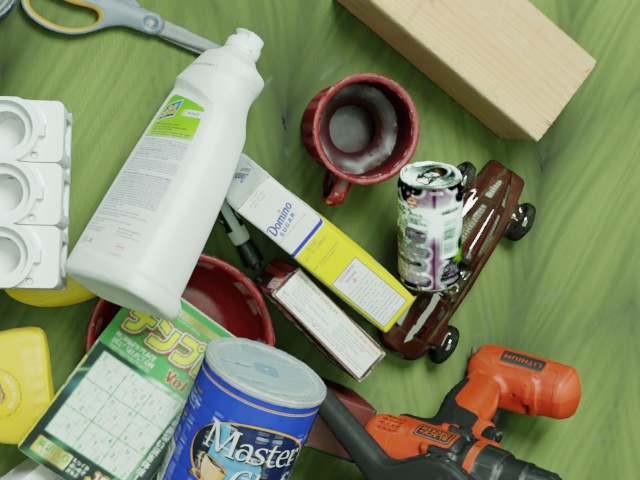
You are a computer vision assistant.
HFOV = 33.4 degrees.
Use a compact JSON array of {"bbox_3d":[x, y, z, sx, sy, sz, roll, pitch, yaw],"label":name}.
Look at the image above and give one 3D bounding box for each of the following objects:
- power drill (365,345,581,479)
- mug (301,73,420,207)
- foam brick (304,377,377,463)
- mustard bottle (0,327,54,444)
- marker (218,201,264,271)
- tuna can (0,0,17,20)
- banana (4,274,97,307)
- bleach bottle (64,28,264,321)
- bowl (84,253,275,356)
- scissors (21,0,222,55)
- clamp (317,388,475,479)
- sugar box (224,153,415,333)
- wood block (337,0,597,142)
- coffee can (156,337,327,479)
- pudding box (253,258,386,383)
[{"bbox_3d":[0.154,0.162,0.918,0.187,0.185,0.057,-29,126,-49],"label":"power drill"},{"bbox_3d":[0.027,-0.085,0.929,0.093,0.081,0.117,16,93,-14],"label":"mug"},{"bbox_3d":[0.008,0.158,0.955,0.051,0.078,0.053,22,91,-17],"label":"foam brick"},{"bbox_3d":[-0.322,0.131,0.889,0.191,0.058,0.096,-6,95,-11],"label":"mustard bottle"},{"bbox_3d":[-0.084,-0.026,0.943,0.020,0.020,0.121,-30,102,-8],"label":"marker"},{"bbox_3d":[-0.287,-0.216,0.869,0.086,0.034,0.086,-1,97,-12],"label":"tuna can"},{"bbox_3d":[-0.189,0.011,0.915,0.197,0.037,0.069,-22,102,-9],"label":"banana"},{"bbox_3d":[-0.107,-0.064,0.870,0.068,0.103,0.250,46,65,-48],"label":"bleach bottle"},{"bbox_3d":[-0.123,0.087,0.929,0.162,0.055,0.162,-1,97,-12],"label":"bowl"},{"bbox_3d":[-0.150,-0.206,0.910,0.201,0.016,0.096,6,95,-13],"label":"scissors"},{"bbox_3d":[0.053,0.220,0.843,0.036,0.210,0.164,23,82,-56],"label":"clamp"},{"bbox_3d":[-0.006,0.001,0.910,0.176,0.093,0.048,42,89,-24],"label":"sugar box"},{"bbox_3d":[0.126,-0.185,0.936,0.206,0.090,0.091,38,88,-14],"label":"wood block"},{"bbox_3d":[-0.067,0.164,0.863,0.102,0.103,0.140,19,104,-14],"label":"coffee can"},{"bbox_3d":[-0.003,0.068,0.936,0.113,0.090,0.039,44,84,-13],"label":"pudding box"}]
